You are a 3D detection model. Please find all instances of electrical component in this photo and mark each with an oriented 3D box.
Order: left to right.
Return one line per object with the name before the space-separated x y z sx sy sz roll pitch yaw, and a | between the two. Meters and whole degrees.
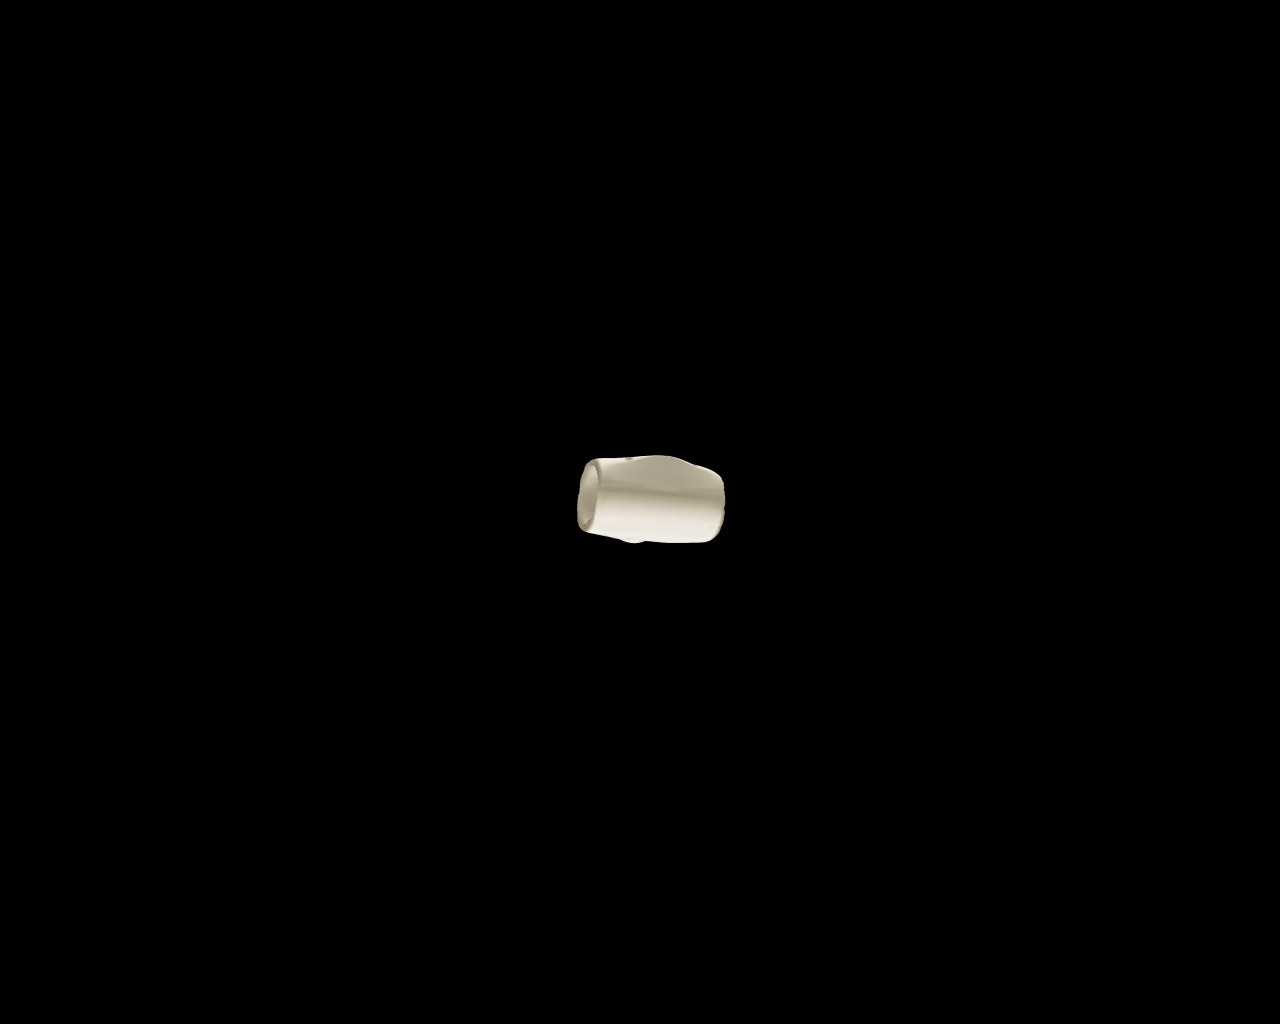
electrical component | 0.001 -0.003 0.650 0.077 0.043 0.079 5 -15 -18
